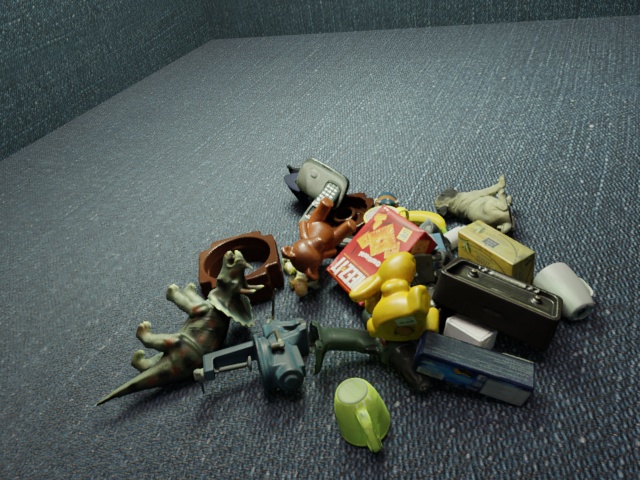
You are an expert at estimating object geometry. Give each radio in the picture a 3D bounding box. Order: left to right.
[{"bbox_3d":[0.349,0.116,1.052,0.230,0.073,0.131,25,25,23],"label":"radio"}]

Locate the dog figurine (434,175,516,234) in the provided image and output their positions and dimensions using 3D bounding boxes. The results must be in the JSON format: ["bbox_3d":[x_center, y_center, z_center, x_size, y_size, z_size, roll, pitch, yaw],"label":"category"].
[{"bbox_3d":[0.386,-0.067,1.363,0.191,0.121,0.172,-14,29,25],"label":"dog figurine"}]

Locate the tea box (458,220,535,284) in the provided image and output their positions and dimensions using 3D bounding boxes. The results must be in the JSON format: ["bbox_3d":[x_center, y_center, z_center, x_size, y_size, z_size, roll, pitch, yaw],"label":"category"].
[{"bbox_3d":[0.389,0.038,1.196,0.068,0.098,0.170,-26,35,-19],"label":"tea box"}]

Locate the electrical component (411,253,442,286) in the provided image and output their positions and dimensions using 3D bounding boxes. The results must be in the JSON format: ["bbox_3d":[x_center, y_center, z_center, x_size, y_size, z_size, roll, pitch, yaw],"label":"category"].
[{"bbox_3d":[0.221,0.067,1.130,0.102,0.078,0.045,3,-5,-28],"label":"electrical component"}]

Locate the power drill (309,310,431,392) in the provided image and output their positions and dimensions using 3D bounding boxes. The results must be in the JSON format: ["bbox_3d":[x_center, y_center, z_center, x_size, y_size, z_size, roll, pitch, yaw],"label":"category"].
[{"bbox_3d":[0.085,0.210,1.042,0.207,0.085,0.232,-6,30,-8],"label":"power drill"}]

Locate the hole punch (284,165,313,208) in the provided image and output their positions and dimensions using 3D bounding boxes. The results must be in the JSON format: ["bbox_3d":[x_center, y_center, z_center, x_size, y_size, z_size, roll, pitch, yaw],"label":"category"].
[{"bbox_3d":[-0.047,-0.146,1.578,0.116,0.142,0.092,11,64,43],"label":"hole punch"}]

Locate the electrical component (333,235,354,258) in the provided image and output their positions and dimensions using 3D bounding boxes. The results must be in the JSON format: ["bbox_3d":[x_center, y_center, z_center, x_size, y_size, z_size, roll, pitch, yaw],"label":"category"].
[{"bbox_3d":[0.067,0.024,1.364,0.119,0.047,0.075,14,43,31],"label":"electrical component"}]

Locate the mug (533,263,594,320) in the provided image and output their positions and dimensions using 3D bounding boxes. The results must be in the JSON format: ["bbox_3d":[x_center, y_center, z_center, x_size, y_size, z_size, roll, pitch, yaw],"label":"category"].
[{"bbox_3d":[0.505,0.110,1.086,0.109,0.080,0.107,3,39,-23],"label":"mug"}]

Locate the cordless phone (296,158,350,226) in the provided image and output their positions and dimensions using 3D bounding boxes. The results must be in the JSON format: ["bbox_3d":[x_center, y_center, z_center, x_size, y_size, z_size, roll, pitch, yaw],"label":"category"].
[{"bbox_3d":[-0.021,-0.115,1.448,0.147,0.088,0.184,33,75,17],"label":"cordless phone"}]

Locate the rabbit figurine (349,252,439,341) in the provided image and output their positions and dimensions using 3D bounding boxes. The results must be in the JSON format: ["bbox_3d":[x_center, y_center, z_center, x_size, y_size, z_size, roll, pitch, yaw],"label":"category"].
[{"bbox_3d":[0.148,0.106,1.041,0.162,0.121,0.173,-20,50,30],"label":"rabbit figurine"}]

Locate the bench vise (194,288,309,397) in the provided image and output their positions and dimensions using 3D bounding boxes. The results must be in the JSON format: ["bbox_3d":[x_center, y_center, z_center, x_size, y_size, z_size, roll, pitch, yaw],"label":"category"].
[{"bbox_3d":[-0.133,0.228,1.079,0.241,0.128,0.224,-11,36,-11],"label":"bench vise"}]

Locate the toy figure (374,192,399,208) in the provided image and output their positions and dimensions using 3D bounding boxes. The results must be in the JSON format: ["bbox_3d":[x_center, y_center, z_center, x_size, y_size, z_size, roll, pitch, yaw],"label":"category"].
[{"bbox_3d":[0.183,-0.097,1.452,0.064,0.057,0.154,-25,10,12],"label":"toy figure"}]

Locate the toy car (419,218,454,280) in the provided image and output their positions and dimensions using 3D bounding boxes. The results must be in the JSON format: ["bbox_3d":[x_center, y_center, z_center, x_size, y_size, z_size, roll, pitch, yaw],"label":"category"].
[{"bbox_3d":[0.253,0.038,1.251,0.103,0.109,0.162,-27,43,20],"label":"toy car"}]

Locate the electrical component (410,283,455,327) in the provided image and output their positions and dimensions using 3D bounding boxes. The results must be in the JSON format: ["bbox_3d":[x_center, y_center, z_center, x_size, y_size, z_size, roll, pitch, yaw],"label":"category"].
[{"bbox_3d":[0.222,0.132,1.124,0.115,0.058,0.134,22,21,32],"label":"electrical component"}]

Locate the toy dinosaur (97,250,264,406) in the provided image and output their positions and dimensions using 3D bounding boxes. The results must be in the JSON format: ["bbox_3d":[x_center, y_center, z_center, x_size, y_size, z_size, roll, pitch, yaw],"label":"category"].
[{"bbox_3d":[-0.273,0.211,1.141,0.192,0.131,0.405,25,71,16],"label":"toy dinosaur"}]

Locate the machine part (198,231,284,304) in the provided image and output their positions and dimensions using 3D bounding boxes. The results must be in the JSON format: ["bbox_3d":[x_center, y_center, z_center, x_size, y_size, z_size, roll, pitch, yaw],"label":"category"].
[{"bbox_3d":[-0.197,0.075,1.345,0.201,0.087,0.201,-16,35,-2],"label":"machine part"}]

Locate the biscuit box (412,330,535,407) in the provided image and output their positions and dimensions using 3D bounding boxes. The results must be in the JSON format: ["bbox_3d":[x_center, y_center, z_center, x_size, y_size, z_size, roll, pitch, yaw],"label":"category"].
[{"bbox_3d":[0.270,0.225,0.955,0.203,0.059,0.063,17,42,9],"label":"biscuit box"}]

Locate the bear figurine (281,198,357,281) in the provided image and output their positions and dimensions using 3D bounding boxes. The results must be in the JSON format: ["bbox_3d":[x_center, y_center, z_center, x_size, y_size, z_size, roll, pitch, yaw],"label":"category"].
[{"bbox_3d":[-0.005,-0.001,1.254,0.132,0.120,0.196,-47,2,22],"label":"bear figurine"}]

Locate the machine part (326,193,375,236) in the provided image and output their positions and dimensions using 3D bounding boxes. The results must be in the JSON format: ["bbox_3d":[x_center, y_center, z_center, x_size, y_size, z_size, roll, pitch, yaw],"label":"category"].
[{"bbox_3d":[0.070,-0.058,1.456,0.179,0.056,0.179,-15,36,11],"label":"machine part"}]

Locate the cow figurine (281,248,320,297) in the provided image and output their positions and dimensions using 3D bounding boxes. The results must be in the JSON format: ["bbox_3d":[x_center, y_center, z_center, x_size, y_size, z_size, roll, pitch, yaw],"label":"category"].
[{"bbox_3d":[-0.036,0.074,1.313,0.098,0.068,0.167,-12,35,-11],"label":"cow figurine"}]
